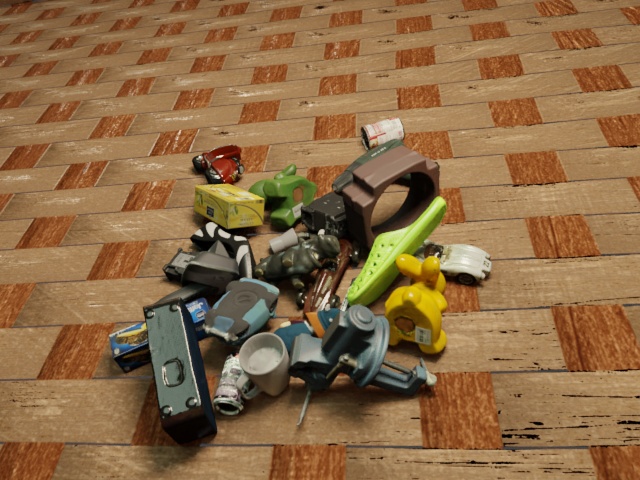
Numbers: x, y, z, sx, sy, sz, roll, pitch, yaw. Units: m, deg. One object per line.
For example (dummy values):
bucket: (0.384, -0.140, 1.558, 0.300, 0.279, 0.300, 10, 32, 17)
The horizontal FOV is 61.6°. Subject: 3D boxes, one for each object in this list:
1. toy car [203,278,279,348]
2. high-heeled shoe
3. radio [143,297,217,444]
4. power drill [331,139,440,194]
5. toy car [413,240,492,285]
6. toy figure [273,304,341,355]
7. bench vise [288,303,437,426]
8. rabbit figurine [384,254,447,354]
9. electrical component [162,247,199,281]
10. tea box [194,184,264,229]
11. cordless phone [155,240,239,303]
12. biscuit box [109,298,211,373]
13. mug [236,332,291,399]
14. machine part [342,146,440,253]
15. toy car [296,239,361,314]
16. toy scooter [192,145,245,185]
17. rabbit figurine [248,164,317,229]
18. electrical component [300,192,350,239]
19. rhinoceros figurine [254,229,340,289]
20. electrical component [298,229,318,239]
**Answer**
toy car: (-0.147, 0.153, 1.034, 0.109, 0.102, 0.162, 13, 39, 21)
high-heeled shoe: (-0.218, 0.040, 1.185, 0.145, 0.086, 0.249, -15, 38, -1)
radio: (-0.243, 0.221, 0.928, 0.073, 0.131, 0.230, -17, 62, -9)
power drill: (0.170, -0.155, 1.307, 0.208, 0.085, 0.232, 19, 49, 38)
toy car: (0.247, 0.038, 1.100, 0.202, 0.056, 0.073, 10, 48, 22)
toy figure: (-0.027, 0.171, 1.019, 0.154, 0.064, 0.058, -26, 32, -13)
bench vise: (0.075, 0.213, 0.901, 0.240, 0.223, 0.129, 22, 27, -11)
rabbit figurine: (0.183, 0.101, 1.002, 0.122, 0.162, 0.173, 2, 27, 31)
electrical component: (-0.280, 0.067, 1.194, 0.119, 0.047, 0.075, 14, 51, 27)
tea box: (-0.217, -0.082, 1.271, 0.098, 0.068, 0.170, -7, 20, -37)
cordless phone: (-0.263, 0.090, 1.072, 0.184, 0.146, 0.089, -29, 81, -32)
biscuit box: (-0.307, 0.186, 1.066, 0.203, 0.062, 0.059, -23, 47, -11)
mug: (-0.096, 0.234, 0.939, 0.081, 0.107, 0.109, 20, 56, 30)
machine part: (0.153, -0.082, 1.139, 0.201, 0.200, 0.087, -31, 44, -18)
toy car: (0.019, 0.074, 1.118, 0.089, 0.053, 0.202, 12, 48, 20)
toy scooter: (-0.257, -0.204, 1.447, 0.135, 0.075, 0.184, -27, 41, -17)
rabbit figurine: (-0.102, -0.122, 1.303, 0.170, 0.121, 0.159, 11, 43, 42)
electrical component: (0.040, -0.060, 1.222, 0.115, 0.058, 0.134, 23, 37, 35)
rhinoceros figurine: (-0.046, 0.045, 1.104, 0.190, 0.073, 0.112, -23, 21, 28)
electrical component: (-0.003, -0.004, 1.219, 0.094, 0.021, 0.063, -6, 44, -4)
